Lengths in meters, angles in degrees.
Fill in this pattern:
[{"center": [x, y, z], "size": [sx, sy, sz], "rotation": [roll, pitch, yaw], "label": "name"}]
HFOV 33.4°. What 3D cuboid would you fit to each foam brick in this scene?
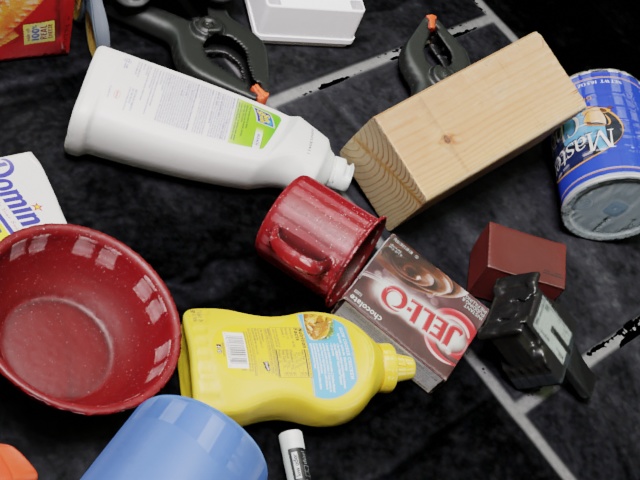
[{"center": [0.179, 0.027, 0.978], "size": [0.078, 0.051, 0.053], "rotation": [17, 53, -8], "label": "foam brick"}]

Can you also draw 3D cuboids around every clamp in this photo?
[{"center": [-0.108, -0.205, 1.044], "size": [0.164, 0.036, 0.210], "rotation": [-32, 68, -34], "label": "clamp"}, {"center": [0.113, -0.155, 1.091], "size": [0.120, 0.039, 0.171], "rotation": [-2, 60, -27], "label": "clamp"}]

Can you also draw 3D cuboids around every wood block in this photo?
[{"center": [0.135, -0.104, 1.002], "size": [0.205, 0.090, 0.091], "rotation": [-30, 84, -26], "label": "wood block"}]

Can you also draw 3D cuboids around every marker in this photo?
[{"center": [-0.012, 0.202, 0.804], "size": [0.020, 0.020, 0.121], "rotation": [0, 57, -21], "label": "marker"}]

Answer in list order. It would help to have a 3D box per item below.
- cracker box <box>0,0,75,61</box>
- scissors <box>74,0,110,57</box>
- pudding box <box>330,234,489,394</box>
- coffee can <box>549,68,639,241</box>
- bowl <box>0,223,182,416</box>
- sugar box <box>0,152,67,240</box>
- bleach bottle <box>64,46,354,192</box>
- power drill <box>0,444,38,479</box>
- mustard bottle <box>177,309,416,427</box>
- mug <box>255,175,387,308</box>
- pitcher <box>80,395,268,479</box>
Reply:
[{"center": [-0.314, -0.223, 0.900], "size": [0.213, 0.164, 0.072], "rotation": [-13, 60, -28], "label": "cracker box"}, {"center": [-0.196, -0.223, 0.936], "size": [0.016, 0.202, 0.096], "rotation": [-17, 87, -21], "label": "scissors"}, {"center": [0.079, 0.063, 0.920], "size": [0.113, 0.039, 0.089], "rotation": [37, 52, 4], "label": "pudding box"}, {"center": [0.283, -0.085, 1.062], "size": [0.102, 0.103, 0.140], "rotation": [10, 53, -14], "label": "coffee can"}, {"center": [-0.187, 0.068, 0.798], "size": [0.162, 0.055, 0.162], "rotation": [20, 47, -23], "label": "bowl"}, {"center": [-0.292, -0.008, 0.832], "size": [0.175, 0.048, 0.093], "rotation": [-18, 65, -28], "label": "sugar box"}, {"center": [-0.091, -0.088, 0.953], "size": [0.250, 0.068, 0.102], "rotation": [18, 53, -10], "label": "bleach bottle"}, {"center": [-0.251, 0.089, 0.707], "size": [0.057, 0.185, 0.188], "rotation": [2, 58, -51], "label": "power drill"}, {"center": [-0.014, 0.102, 0.849], "size": [0.191, 0.058, 0.096], "rotation": [2, 48, -19], "label": "mustard bottle"}, {"center": [-0.006, 0.001, 0.898], "size": [0.081, 0.093, 0.117], "rotation": [33, 24, 10], "label": "mug"}, {"center": [-0.124, 0.228, 0.688], "size": [0.145, 0.149, 0.242], "rotation": [20, 47, 14], "label": "pitcher"}]
